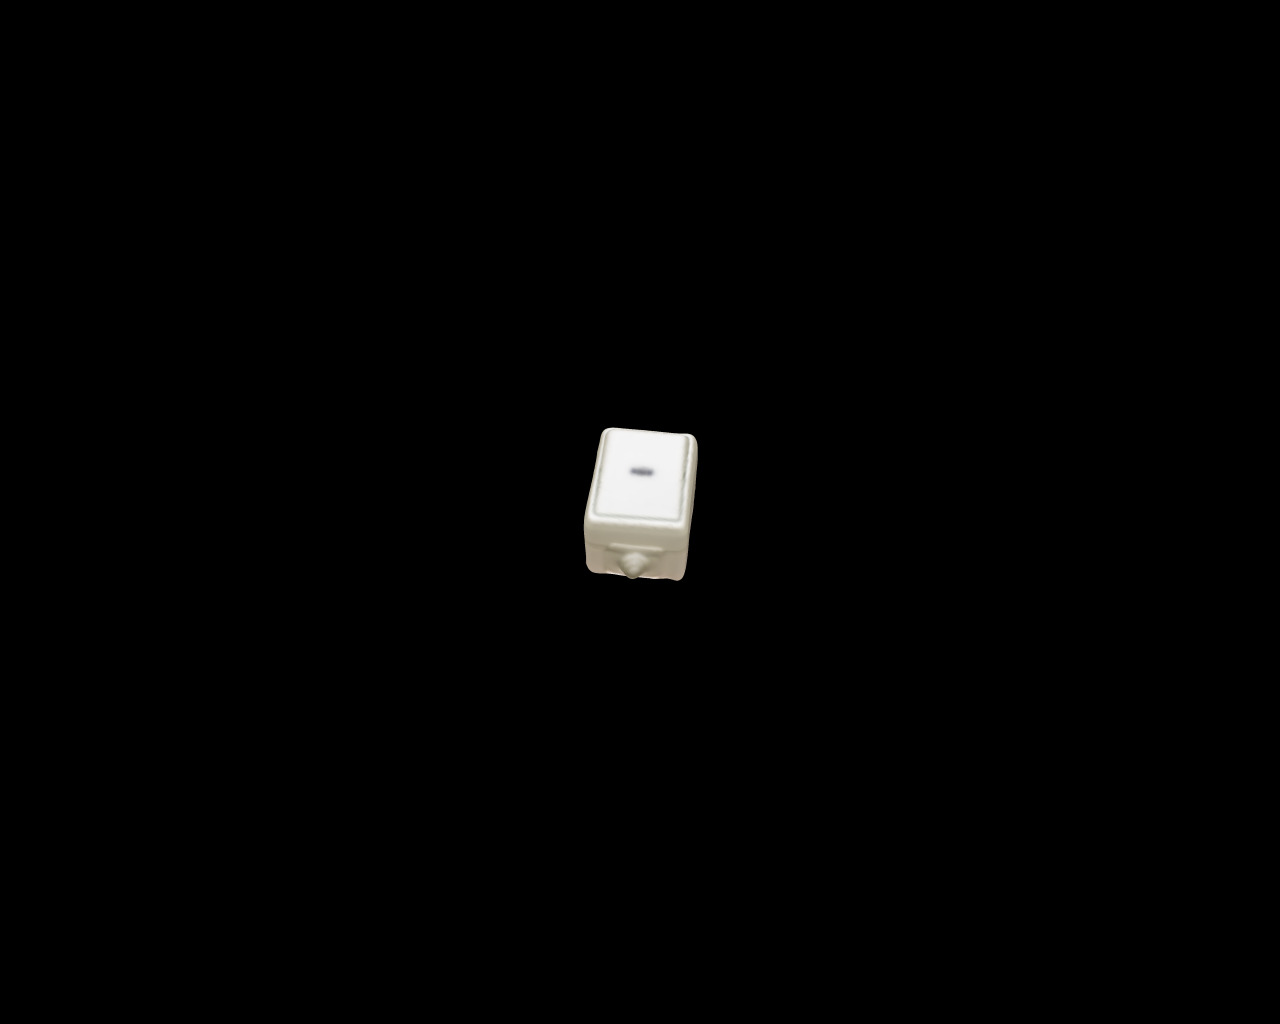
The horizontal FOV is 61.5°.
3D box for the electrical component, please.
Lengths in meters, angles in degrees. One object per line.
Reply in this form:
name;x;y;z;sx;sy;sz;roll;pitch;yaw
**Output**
electrical component;0.001;-0.003;0.650;0.062;0.096;0.061;5;-39;5
